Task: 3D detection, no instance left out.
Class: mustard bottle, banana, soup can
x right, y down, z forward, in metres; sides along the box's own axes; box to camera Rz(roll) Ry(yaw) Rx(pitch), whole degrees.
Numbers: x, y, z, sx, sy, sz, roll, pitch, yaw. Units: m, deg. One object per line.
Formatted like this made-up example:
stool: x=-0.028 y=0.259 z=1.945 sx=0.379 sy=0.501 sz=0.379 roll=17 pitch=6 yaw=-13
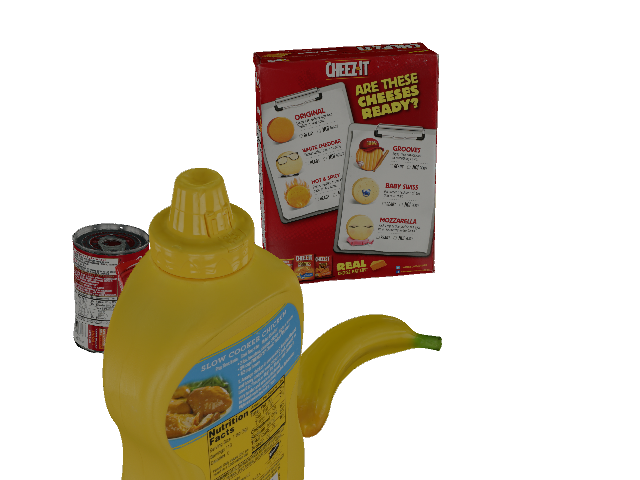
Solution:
mustard bottle: x=-0.047 y=0.057 z=0.451 sx=0.058 sy=0.192 sz=0.096 roll=27 pitch=41 yaw=33
banana: x=0.021 y=0.096 z=0.838 sx=0.070 sy=0.037 sz=0.197 roll=13 pitch=24 yaw=33
soup can: x=-0.190 y=0.044 z=0.966 sx=0.068 sy=0.102 sz=0.068 roll=5 pitch=21 yaw=-2

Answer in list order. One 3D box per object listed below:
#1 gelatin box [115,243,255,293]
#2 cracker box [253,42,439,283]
gelatin box: x=-0.076 y=0.028 z=0.658 sx=0.089 sy=0.030 sz=0.073 roll=-16 pitch=28 yaw=-13
cracker box: x=0.023 y=-0.071 z=1.000 sx=0.164 sy=0.214 sz=0.072 roll=-5 pitch=21 yaw=-8
